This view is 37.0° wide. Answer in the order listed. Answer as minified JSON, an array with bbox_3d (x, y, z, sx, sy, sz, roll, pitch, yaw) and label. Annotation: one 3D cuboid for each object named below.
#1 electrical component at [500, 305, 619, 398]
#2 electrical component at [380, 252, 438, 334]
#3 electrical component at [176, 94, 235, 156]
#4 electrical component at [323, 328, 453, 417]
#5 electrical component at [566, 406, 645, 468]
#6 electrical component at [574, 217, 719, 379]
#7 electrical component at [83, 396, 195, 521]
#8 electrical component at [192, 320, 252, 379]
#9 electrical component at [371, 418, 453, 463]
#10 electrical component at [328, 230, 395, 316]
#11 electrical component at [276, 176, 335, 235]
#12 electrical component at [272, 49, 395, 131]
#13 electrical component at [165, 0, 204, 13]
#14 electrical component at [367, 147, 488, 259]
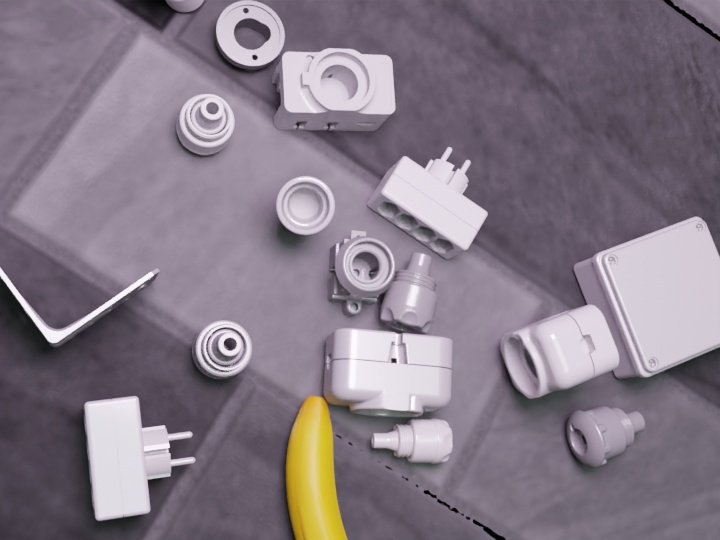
[{"bbox_3d":[0.153,0.066,0.854,0.059,0.095,0.053,-19,86,-17],"label":"electrical component"},{"bbox_3d":[0.042,0.017,0.860,0.043,0.043,0.062,19,74,-11],"label":"electrical component"},{"bbox_3d":[-0.118,-0.115,0.830,0.043,0.062,0.043,3,80,-15],"label":"electrical component"},{"bbox_3d":[0.022,0.082,0.836,0.095,0.054,0.059,6,76,-14],"label":"electrical component"},{"bbox_3d":[0.205,0.132,0.884,0.062,0.048,0.048,-13,84,-24],"label":"electrical component"},{"bbox_3d":[0.253,0.024,0.909,0.109,0.056,0.108,-19,86,-17],"label":"electrical component"},{"bbox_3d":[-0.159,0.134,0.783,0.076,0.047,0.083,-5,82,-16],"label":"electrical component"},{"bbox_3d":[-0.102,0.059,0.804,0.043,0.062,0.043,3,80,-15],"label":"electrical component"},{"bbox_3d":[0.040,0.134,0.844,0.061,0.035,0.035,2,80,-12],"label":"electrical component"},{"bbox_3d":[0.000,0.000,0.845,0.048,0.055,0.066,5,79,-14],"label":"electrical component"},{"bbox_3d":[-0.043,-0.051,0.837,0.044,0.065,0.044,0,96,-4],"label":"electrical component"},{"bbox_3d":[-0.021,-0.144,0.864,0.089,0.056,0.050,-1,81,-15],"label":"electrical component"},{"bbox_3d":[-0.143,-0.228,0.841,0.044,0.065,0.044,0,83,3],"label":"electrical component"},{"bbox_3d":[0.064,-0.065,0.878,0.083,0.047,0.075,34,74,-7],"label":"electrical component"}]
